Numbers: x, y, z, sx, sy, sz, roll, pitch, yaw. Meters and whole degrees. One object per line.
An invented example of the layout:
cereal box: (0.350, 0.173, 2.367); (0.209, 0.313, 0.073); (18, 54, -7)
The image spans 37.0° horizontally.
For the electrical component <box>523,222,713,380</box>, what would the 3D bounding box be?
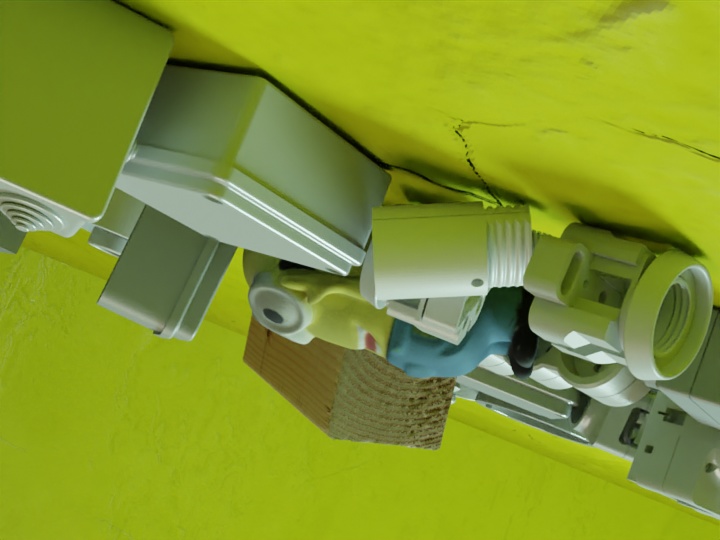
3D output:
electrical component: (0.116, 0.015, 0.470); (0.057, 0.058, 0.078); (18, 171, 42)

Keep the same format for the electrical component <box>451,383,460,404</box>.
electrical component: (0.045, 0.066, 0.908); (0.061, 0.096, 0.062); (-20, 146, 35)

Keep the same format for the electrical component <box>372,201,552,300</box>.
electrical component: (0.047, -0.010, 0.493); (0.081, 0.043, 0.043); (-3, 170, 3)

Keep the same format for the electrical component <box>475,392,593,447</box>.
electrical component: (0.157, 0.101, 0.902); (0.108, 0.060, 0.108); (21, 172, 3)

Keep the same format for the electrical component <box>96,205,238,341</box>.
electrical component: (-0.107, -0.017, 0.647); (0.057, 0.113, 0.078); (27, 171, -12)

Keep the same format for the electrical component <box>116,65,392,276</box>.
electrical component: (-0.060, -0.049, 0.511); (0.109, 0.056, 0.109); (15, 170, 39)

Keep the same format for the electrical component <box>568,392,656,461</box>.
electrical component: (0.191, 0.103, 0.793); (0.056, 0.050, 0.089); (22, -172, -1)

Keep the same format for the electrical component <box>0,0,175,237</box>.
electrical component: (-0.134, -0.070, 0.429); (0.100, 0.099, 0.048); (25, 159, -20)

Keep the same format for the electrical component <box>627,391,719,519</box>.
electrical component: (0.250, 0.115, 0.654); (0.150, 0.089, 0.062); (26, 171, -26)

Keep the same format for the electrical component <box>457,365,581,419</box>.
electrical component: (0.111, 0.067, 0.813); (0.113, 0.057, 0.078); (22, 172, 2)

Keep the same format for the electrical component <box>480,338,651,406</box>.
electrical component: (0.129, 0.050, 0.679); (0.138, 0.052, 0.074); (12, 167, 47)

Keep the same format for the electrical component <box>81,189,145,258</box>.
electrical component: (-0.196, -0.042, 0.897); (0.108, 0.060, 0.108); (22, 172, 3)

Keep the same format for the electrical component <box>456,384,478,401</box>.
electrical component: (0.088, 0.090, 0.976); (0.099, 0.064, 0.099); (29, -178, -1)

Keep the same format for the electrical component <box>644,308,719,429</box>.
electrical component: (0.176, 0.050, 0.571); (0.076, 0.047, 0.083); (16, 170, 37)

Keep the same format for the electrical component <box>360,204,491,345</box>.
electrical component: (0.036, 0.000, 0.554); (0.057, 0.058, 0.078); (21, -156, 14)
